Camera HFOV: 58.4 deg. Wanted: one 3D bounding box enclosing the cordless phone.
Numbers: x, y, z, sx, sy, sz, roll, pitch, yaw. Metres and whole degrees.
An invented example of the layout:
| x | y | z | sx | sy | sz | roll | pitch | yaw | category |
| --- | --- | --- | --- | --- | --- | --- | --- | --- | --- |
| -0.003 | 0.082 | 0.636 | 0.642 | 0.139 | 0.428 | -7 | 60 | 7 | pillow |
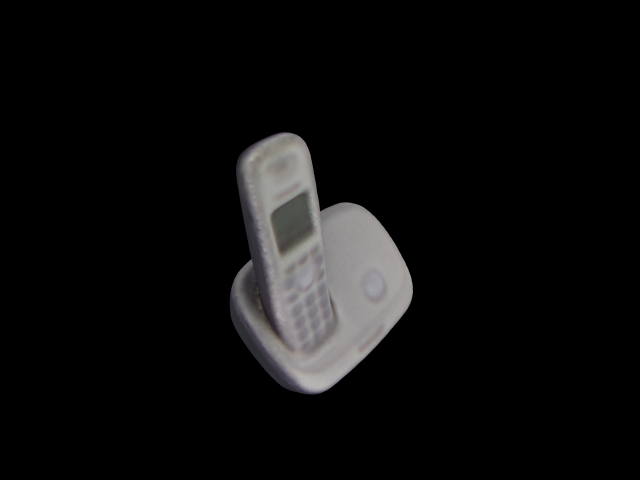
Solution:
| x | y | z | sx | sy | sz | roll | pitch | yaw | category |
| --- | --- | --- | --- | --- | --- | --- | --- | --- | --- |
| 0.004 | 0.001 | 0.400 | 0.093 | 0.185 | 0.148 | 26 | 45 | 28 | cordless phone |
